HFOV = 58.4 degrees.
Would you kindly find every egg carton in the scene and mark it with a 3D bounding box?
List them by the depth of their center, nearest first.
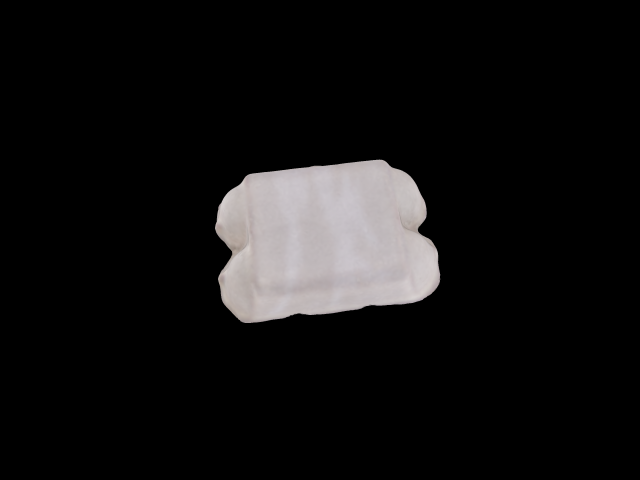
[{"bbox_3d":[0.004,0.001,0.400,0.150,0.069,0.107,-8,66,-3],"label":"egg carton"}]
